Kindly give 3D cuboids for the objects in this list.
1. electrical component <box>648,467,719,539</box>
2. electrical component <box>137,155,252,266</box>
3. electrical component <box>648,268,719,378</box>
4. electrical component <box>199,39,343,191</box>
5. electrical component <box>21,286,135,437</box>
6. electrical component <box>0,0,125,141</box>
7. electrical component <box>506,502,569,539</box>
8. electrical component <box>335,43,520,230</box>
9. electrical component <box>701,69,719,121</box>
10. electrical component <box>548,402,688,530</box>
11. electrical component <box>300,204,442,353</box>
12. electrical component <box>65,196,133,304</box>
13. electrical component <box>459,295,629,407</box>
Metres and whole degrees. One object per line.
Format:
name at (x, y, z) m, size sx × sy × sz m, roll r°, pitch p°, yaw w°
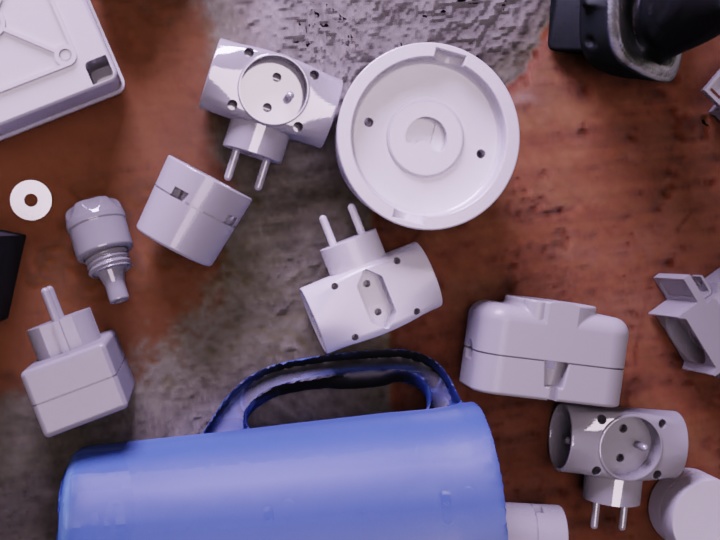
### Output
electrical component at (0.243, 0.195, 0.686) m, size 0.052 × 0.074 × 0.138 m, roll -31°, pitch 96°, yaw -7°
electrical component at (-0.099, -0.034, 0.634) m, size 0.055 × 0.055 × 0.047 m, roll 28°, pitch 91°, yaw -9°
electrical component at (0.231, 0.030, 0.694) m, size 0.064 × 0.042 × 0.081 m, roll -35°, pitch 98°, yaw -10°
electrical component at (-0.058, -0.088, 0.642) m, size 0.077 × 0.044 × 0.079 m, roll 18°, pitch 89°, yaw -9°
electrical component at (-0.165, 0.045, 0.611) m, size 0.047 × 0.083 × 0.075 m, roll -21°, pitch 95°, yaw -8°
electrical component at (-0.205, -0.135, 0.611) m, size 0.109 × 0.056 × 0.108 m, roll -23°, pitch 96°, yaw -7°
electrical component at (0.099, 0.172, 0.673) m, size 0.047 × 0.055 × 0.055 m, roll 8°, pitch 91°, yaw -6°
electrical component at (0.036, -0.078, 0.649) m, size 0.108 × 0.060 × 0.108 m, roll 0°, pitch 92°, yaw -9°
electrical component at (0.264, -0.103, 0.683) m, size 0.081 × 0.064 × 0.042 m, roll 41°, pitch 87°, yaw -9°
electrical component at (0.162, 0.127, 0.685) m, size 0.077 × 0.044 × 0.079 m, roll 5°, pitch 92°, yaw -9°
electrical component at (0.000, 0.000, 0.655) m, size 0.077 × 0.043 × 0.079 m, roll -22°, pitch 95°, yaw -7°
electrical component at (-0.149, -0.010, 0.631) m, size 0.035 × 0.035 × 0.061 m, roll -18°, pitch 79°, yaw -8°
electrical component at (0.115, 0.048, 0.670) m, size 0.095 × 0.054 × 0.059 m, roll 7°, pitch 91°, yaw -9°
